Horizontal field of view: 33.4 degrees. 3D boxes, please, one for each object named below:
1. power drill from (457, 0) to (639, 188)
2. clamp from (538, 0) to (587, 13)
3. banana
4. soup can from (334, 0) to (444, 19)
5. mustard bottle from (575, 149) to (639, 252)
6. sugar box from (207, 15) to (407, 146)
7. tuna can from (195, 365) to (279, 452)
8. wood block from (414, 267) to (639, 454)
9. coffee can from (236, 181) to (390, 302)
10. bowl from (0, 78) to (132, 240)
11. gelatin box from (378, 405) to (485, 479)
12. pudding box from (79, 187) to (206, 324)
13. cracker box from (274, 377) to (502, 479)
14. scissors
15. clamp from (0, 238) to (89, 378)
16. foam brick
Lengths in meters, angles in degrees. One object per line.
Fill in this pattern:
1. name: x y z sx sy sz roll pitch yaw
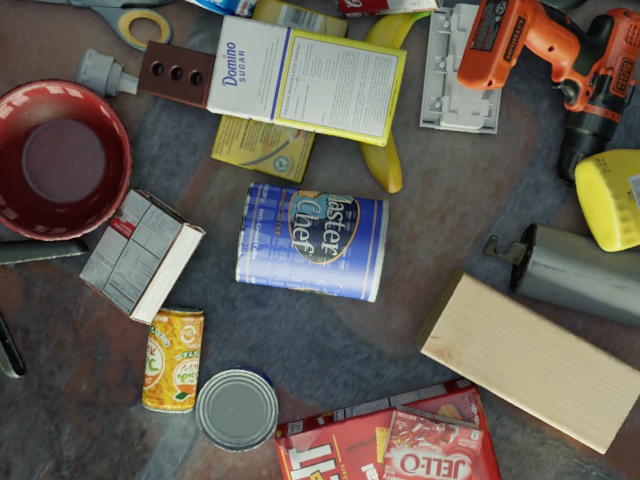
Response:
1. power drill: 0.225 -0.157 1.042 0.187 0.057 0.184 15 93 -32
2. clamp: 0.271 -0.269 1.079 0.171 0.039 0.120 -28 81 2
3. banana: 0.066 -0.150 1.089 0.069 0.037 0.198 10 93 1
4. soup can: 0.068 -0.258 1.057 0.102 0.068 0.068 -2 93 14
5. mustard bottle: 0.352 -0.059 1.063 0.191 0.058 0.096 -17 86 -18
6. sugar box: -0.013 -0.151 1.019 0.176 0.048 0.093 12 93 3
7. tuna can: -0.085 0.174 1.108 0.086 0.034 0.086 0 93 1
8. wood block: 0.208 0.119 1.074 0.206 0.090 0.091 29 93 0
9. coffee can: -0.007 0.001 1.064 0.140 0.103 0.103 8 93 0
10. bowl: -0.267 -0.081 1.088 0.162 0.055 0.162 0 93 1
11. gelatin box: 0.108 0.207 1.036 0.089 0.030 0.073 14 92 2
12. pudding box: -0.181 0.015 1.080 0.090 0.039 0.113 33 95 33
13. cracker box: 0.076 0.247 1.090 0.213 0.072 0.164 -15 91 2
14. scissors: -0.238 -0.232 1.100 0.202 0.016 0.096 -11 93 2
15. clamp: -0.360 0.038 1.104 0.210 0.036 0.164 23 99 3
16. foam brick: -0.134 -0.164 1.074 0.078 0.051 0.053 15 93 18
